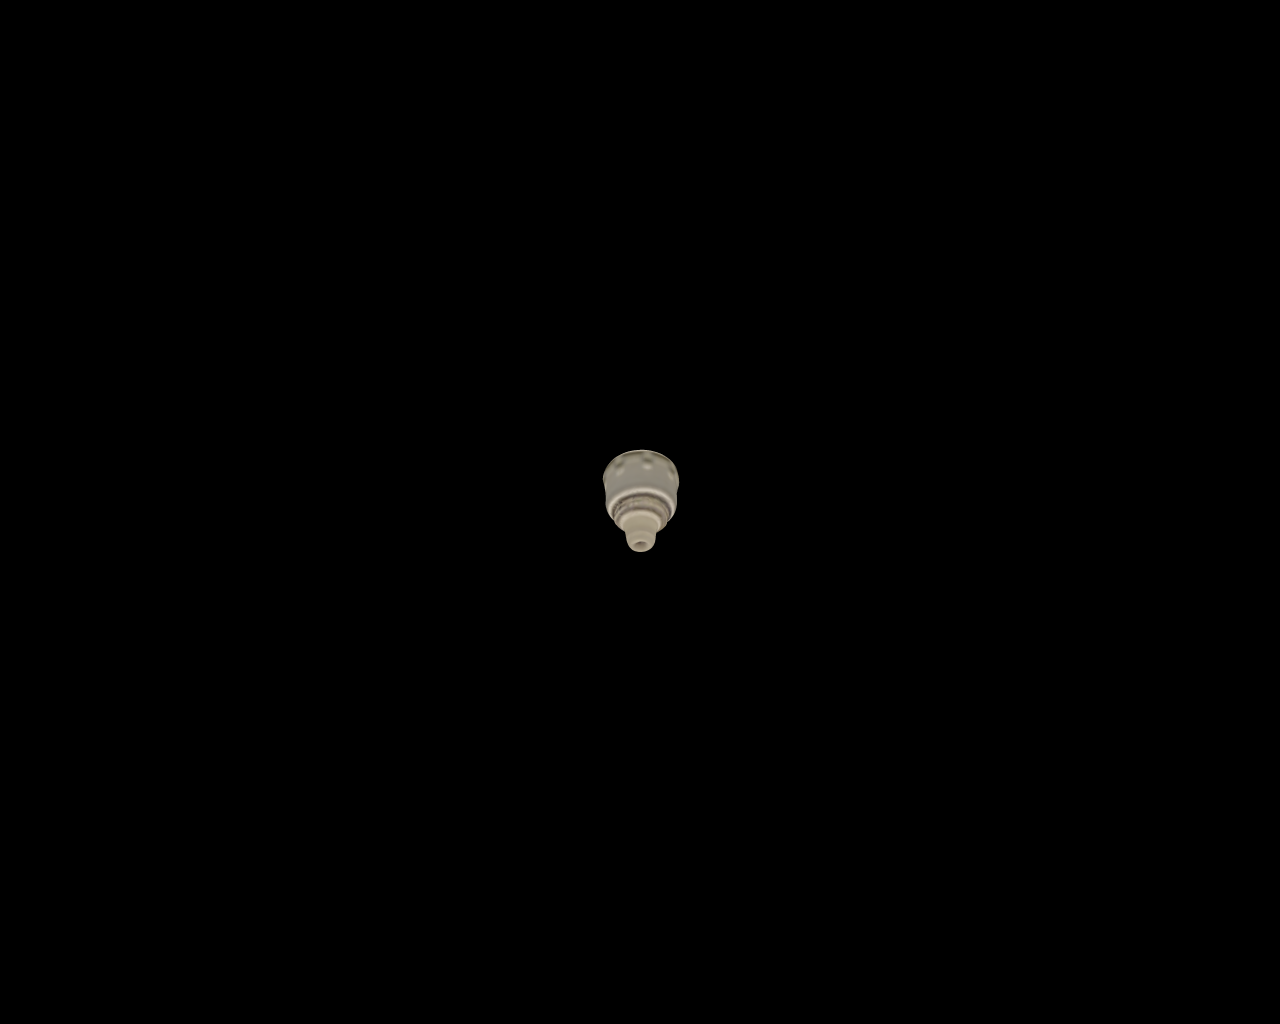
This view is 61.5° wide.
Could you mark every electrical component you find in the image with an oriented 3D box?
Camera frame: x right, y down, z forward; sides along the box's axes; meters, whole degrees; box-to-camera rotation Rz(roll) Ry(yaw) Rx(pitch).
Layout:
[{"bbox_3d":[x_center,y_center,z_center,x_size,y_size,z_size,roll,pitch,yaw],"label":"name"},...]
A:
[{"bbox_3d":[0.001,-0.003,0.650,0.048,0.062,0.048,0,-40,0],"label":"electrical component"}]
